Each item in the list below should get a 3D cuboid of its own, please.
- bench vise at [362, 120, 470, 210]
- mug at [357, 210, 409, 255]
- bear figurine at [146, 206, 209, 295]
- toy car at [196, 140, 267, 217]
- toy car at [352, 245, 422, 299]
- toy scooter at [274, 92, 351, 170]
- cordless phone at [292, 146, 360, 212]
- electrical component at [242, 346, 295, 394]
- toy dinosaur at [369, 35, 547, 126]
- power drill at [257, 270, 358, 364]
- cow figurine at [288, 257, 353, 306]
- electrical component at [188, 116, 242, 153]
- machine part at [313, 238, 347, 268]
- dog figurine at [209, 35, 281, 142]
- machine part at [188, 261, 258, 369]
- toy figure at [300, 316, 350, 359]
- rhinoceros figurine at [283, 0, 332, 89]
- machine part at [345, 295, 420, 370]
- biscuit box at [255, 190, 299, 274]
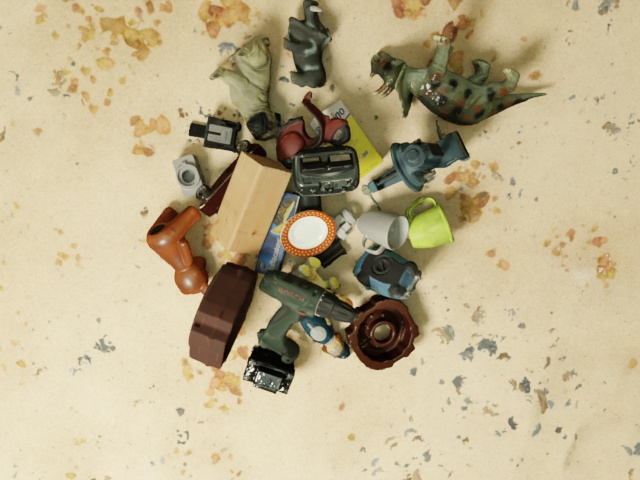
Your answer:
[{"bbox_3d":[0.204,-0.165,1.216,0.241,0.223,0.128,-28,93,32],"label":"bench vise"},{"bbox_3d":[0.135,-0.019,1.243,0.080,0.107,0.109,41,77,-45],"label":"mug"},{"bbox_3d":[-0.308,0.033,1.246,0.195,0.120,0.132,57,48,-32],"label":"bear figurine"},{"bbox_3d":[-0.202,-0.140,1.231,0.202,0.053,0.089,-47,141,1],"label":"toy car"},{"bbox_3d":[0.167,0.086,1.258,0.162,0.102,0.109,24,75,36],"label":"toy car"},{"bbox_3d":[-0.032,-0.246,1.191,0.184,0.075,0.135,-24,103,19],"label":"toy scooter"},{"bbox_3d":[0.016,-0.112,1.185,0.147,0.089,0.184,-6,132,-3],"label":"cordless phone"},{"bbox_3d":[-0.118,0.307,1.265,0.115,0.134,0.058,18,97,-6],"label":"electrical component"},{"bbox_3d":[0.308,-0.330,1.214,0.405,0.131,0.192,22,108,-9],"label":"toy dinosaur"},{"bbox_3d":[-0.048,0.183,1.223,0.232,0.086,0.207,30,125,8],"label":"power drill"},{"bbox_3d":[-0.002,0.126,1.274,0.167,0.068,0.098,47,134,-6],"label":"cow figurine"},{"bbox_3d":[-0.245,-0.246,1.236,0.119,0.048,0.074,14,96,-5],"label":"electrical component"},{"bbox_3d":[-0.003,-0.004,1.279,0.084,0.039,0.138,-33,99,8],"label":"machine part"},{"bbox_3d":[-0.133,-0.340,1.213,0.172,0.121,0.190,-40,111,6],"label":"dog figurine"},{"bbox_3d":[-0.217,0.165,1.195,0.087,0.200,0.201,22,51,2],"label":"machine part"},{"bbox_3d":[0.016,0.236,1.301,0.154,0.058,0.064,47,132,-8],"label":"toy figure"},{"bbox_3d":[-0.027,-0.437,1.206,0.112,0.073,0.190,-4,97,0],"label":"rhinoceros figurine"},{"bbox_3d":[0.147,0.220,1.292,0.179,0.056,0.179,-2,99,-12],"label":"machine part"},{"bbox_3d":[-0.099,-0.017,1.261,0.059,0.063,0.202,15,96,-3],"label":"biscuit box"}]
